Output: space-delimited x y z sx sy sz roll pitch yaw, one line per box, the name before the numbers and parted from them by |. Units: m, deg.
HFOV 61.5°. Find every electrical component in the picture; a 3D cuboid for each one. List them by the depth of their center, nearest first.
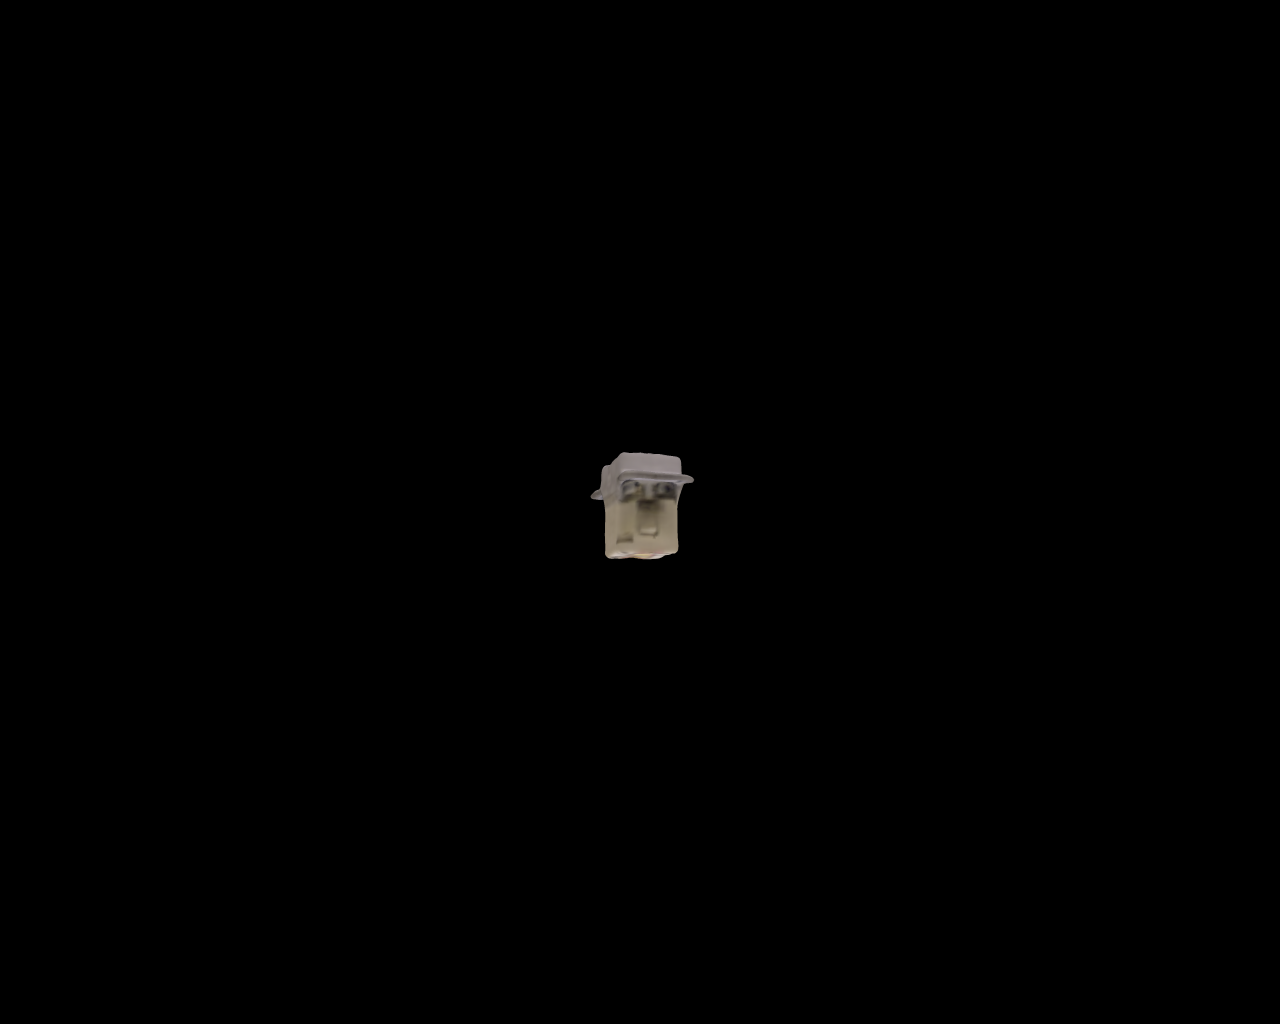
electrical component | 0.001 -0.003 0.650 0.042 0.063 0.081 3 -10 -15
